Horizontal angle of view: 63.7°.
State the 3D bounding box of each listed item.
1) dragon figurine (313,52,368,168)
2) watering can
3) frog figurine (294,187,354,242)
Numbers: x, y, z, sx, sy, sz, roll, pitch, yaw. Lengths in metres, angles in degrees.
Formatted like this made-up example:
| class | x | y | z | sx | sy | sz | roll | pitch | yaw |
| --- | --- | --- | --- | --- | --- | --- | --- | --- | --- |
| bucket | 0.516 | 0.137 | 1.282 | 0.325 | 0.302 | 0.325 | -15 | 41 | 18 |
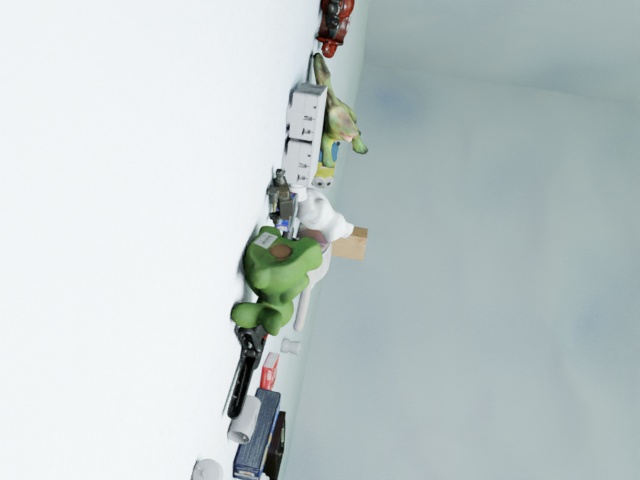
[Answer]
| class | x | y | z | sx | sy | sz | roll | pitch | yaw |
| --- | --- | --- | --- | --- | --- | --- | --- | --- | --- |
| dragon figurine | 0.029 | -0.329 | 1.219 | 0.420 | 0.122 | 0.237 | -105 | -179 | -48 |
| watering can | -0.026 | 0.075 | 1.519 | 0.219 | 0.104 | 0.356 | 93 | 7 | -49 |
| frog figurine | 0.004 | -0.062 | 1.229 | 0.135 | 0.159 | 0.124 | 83 | 16 | -75 |
